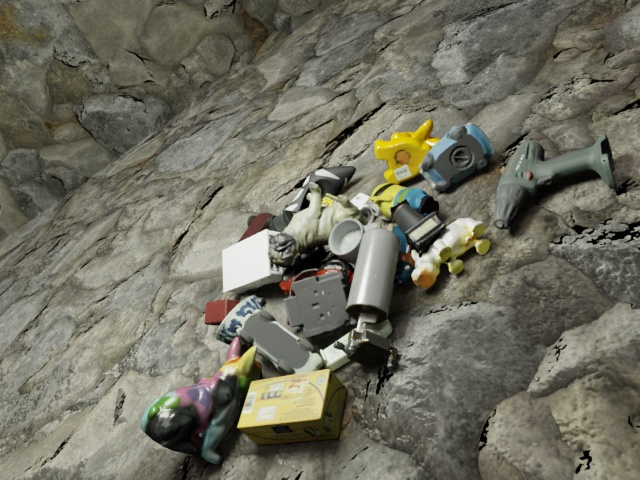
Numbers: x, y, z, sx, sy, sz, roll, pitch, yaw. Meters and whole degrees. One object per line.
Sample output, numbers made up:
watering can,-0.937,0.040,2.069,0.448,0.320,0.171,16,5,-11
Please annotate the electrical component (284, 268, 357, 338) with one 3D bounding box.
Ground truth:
electrical component,0.001,0.125,1.042,0.134,0.115,0.058,-19,-9,13

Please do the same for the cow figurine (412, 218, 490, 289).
cow figurine,0.232,0.021,1.025,0.167,0.068,0.098,-35,27,-6

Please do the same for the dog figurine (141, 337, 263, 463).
dog figurine,-0.201,0.278,0.992,0.109,0.191,0.219,5,65,53

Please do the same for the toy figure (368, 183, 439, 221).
toy figure,0.186,-0.080,1.188,0.089,0.082,0.180,-38,26,-27

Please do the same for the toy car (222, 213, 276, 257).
toy car,-0.183,0.000,1.437,0.089,0.053,0.202,2,43,29

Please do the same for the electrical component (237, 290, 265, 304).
electrical component,-0.171,0.150,1.261,0.094,0.021,0.063,7,51,45

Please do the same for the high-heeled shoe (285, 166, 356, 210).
high-heeled shoe,-0.006,-0.098,1.383,0.249,0.086,0.145,-32,35,13

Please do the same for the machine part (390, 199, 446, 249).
machine part,0.187,-0.035,1.062,0.084,0.039,0.139,-42,34,0

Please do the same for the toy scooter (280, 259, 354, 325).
toy scooter,-0.012,0.114,1.118,0.184,0.075,0.135,-8,52,29

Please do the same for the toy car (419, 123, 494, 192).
toy car,0.302,-0.185,1.213,0.161,0.109,0.103,-40,8,13

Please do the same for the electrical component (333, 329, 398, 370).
electrical component,0.084,0.190,0.921,0.078,0.102,0.045,-47,22,32

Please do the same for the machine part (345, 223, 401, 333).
machine part,0.101,0.066,1.003,0.079,0.079,0.243,-9,50,34

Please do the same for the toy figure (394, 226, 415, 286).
toy figure,0.165,0.035,1.077,0.058,0.064,0.154,7,43,-6

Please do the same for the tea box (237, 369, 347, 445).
tea box,-0.047,0.290,0.928,0.170,0.068,0.098,-14,38,27

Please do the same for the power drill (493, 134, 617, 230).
power drill,0.441,-0.113,1.013,0.207,0.086,0.232,-17,33,38

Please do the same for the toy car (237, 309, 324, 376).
toy car,-0.081,0.204,1.043,0.202,0.056,0.073,29,66,35

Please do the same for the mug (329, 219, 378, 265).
mug,0.090,0.006,1.124,0.109,0.107,0.081,-35,50,17

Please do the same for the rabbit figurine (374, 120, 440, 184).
rabbit figurine,0.217,-0.229,1.324,0.162,0.121,0.173,-31,13,19

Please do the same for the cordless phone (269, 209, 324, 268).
cordless phone,-0.089,0.027,1.304,0.184,0.088,0.147,-45,58,28

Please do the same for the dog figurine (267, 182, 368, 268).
dog figurine,-0.004,-0.003,1.166,0.172,0.121,0.190,23,75,13
